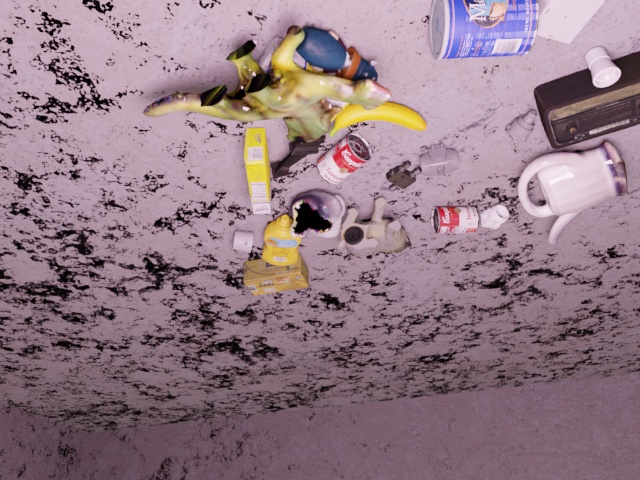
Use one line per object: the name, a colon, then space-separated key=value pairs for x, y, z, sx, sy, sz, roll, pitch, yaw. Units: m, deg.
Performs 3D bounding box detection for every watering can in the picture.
watering can: x=0.585 y=-0.104 z=1.183 sx=0.222 sy=0.106 sz=0.342 roll=-21 pitch=141 yaw=24

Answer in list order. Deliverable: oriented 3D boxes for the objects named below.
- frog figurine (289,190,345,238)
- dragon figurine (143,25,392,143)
frog figurine: x=0.004 y=-0.062 z=1.233 sx=0.136 sy=0.123 sz=0.160 roll=-34 pitch=173 yaw=26
dragon figurine: x=-0.077 y=-0.222 z=0.885 sx=0.408 sy=0.124 sz=0.239 roll=-8 pitch=155 yaw=30
